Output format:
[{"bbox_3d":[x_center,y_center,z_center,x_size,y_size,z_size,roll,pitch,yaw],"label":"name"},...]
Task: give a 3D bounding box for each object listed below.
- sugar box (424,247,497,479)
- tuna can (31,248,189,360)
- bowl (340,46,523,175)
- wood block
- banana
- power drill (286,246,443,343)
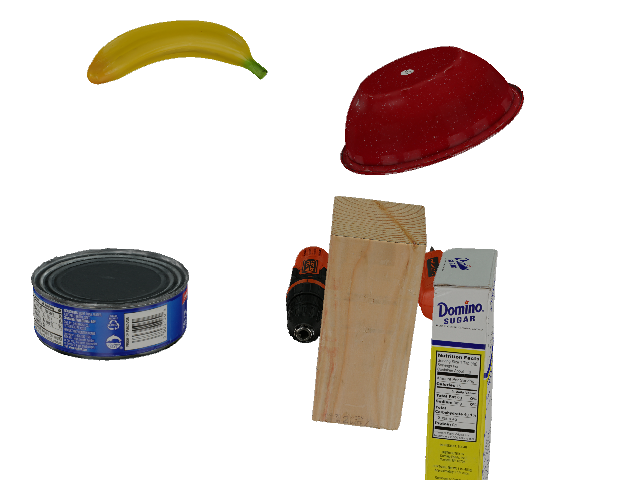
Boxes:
[{"bbox_3d":[0.101,0.101,0.767,0.048,0.176,0.093,1,15,11],"label":"sugar box"},{"bbox_3d":[-0.116,0.034,0.594,0.086,0.034,0.086,3,19,-1],"label":"tuna can"},{"bbox_3d":[0.083,-0.117,0.886,0.162,0.055,0.162,-20,23,9],"label":"bowl"},{"bbox_3d":[0.046,0.072,1.044,0.090,0.206,0.090,6,26,1],"label":"wood block"},{"bbox_3d":[-0.148,-0.192,1.076,0.197,0.070,0.037,-9,-38,-31],"label":"banana"},{"bbox_3d":[0.054,0.061,1.241,0.187,0.057,0.184,0,28,3],"label":"power drill"}]
